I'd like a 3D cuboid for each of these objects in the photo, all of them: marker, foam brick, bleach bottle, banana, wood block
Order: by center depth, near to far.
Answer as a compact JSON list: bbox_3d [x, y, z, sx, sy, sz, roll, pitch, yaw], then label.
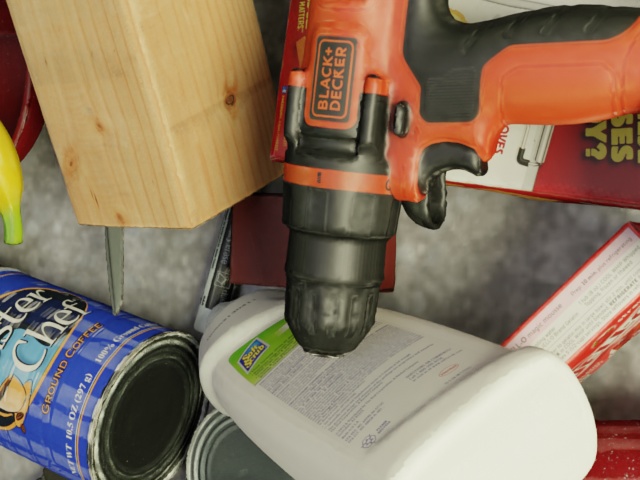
[{"bbox_3d":[0.011,0.067,0.517,0.251,0.102,0.068,22,143,60],"label":"bleach bottle"},{"bbox_3d":[-0.094,-0.118,0.545,0.090,0.090,0.206,3,115,38],"label":"wood block"},{"bbox_3d":[-0.004,0.001,0.579,0.078,0.052,0.051,3,90,30],"label":"foam brick"},{"bbox_3d":[-0.050,-0.003,0.625,0.020,0.020,0.121,19,97,29],"label":"marker"},{"bbox_3d":[-0.245,-0.074,0.667,0.198,0.037,0.070,34,104,26],"label":"banana"}]

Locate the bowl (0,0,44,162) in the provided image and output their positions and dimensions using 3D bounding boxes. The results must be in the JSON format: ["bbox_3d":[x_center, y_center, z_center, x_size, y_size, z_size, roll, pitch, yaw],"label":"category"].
[{"bbox_3d":[-0.234,-0.100,0.715,0.162,0.055,0.162,-1,88,30],"label":"bowl"}]

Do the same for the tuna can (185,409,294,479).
[{"bbox_3d":[-0.032,0.132,0.601,0.086,0.033,0.086,-1,88,30],"label":"tuna can"}]

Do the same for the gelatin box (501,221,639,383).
[{"bbox_3d":[0.129,0.033,0.489,0.089,0.073,0.030,-49,67,19],"label":"gelatin box"}]

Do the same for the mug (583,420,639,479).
[{"bbox_3d":[0.122,0.122,0.468,0.082,0.117,0.093,-7,89,35],"label":"mug"}]

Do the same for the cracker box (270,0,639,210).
[{"bbox_3d":[0.089,-0.104,0.519,0.214,0.072,0.164,9,94,29],"label":"cracker box"}]

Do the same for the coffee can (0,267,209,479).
[{"bbox_3d":[-0.151,0.083,0.633,0.140,0.102,0.103,17,96,29],"label":"coffee can"}]

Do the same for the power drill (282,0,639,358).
[{"bbox_3d":[0.072,-0.031,0.424,0.188,0.057,0.184,8,99,23],"label":"power drill"}]

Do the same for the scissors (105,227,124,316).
[{"bbox_3d":[-0.111,-0.060,0.637,0.096,0.016,0.202,-33,57,16],"label":"scissors"}]

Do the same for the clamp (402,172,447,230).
[{"bbox_3d":[0.061,-0.132,0.472,0.165,0.036,0.210,-33,78,23],"label":"clamp"}]
